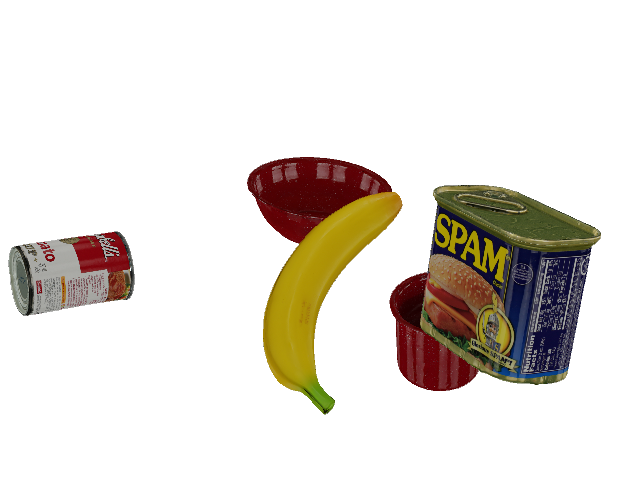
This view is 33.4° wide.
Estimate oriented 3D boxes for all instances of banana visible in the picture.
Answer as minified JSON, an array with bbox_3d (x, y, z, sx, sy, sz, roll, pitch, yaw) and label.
[{"bbox_3d":[0.003,0.034,0.780,0.069,0.197,0.037,21,-33,0],"label":"banana"}]

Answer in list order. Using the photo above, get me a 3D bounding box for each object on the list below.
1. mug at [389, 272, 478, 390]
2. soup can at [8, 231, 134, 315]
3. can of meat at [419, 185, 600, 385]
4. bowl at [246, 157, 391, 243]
[{"bbox_3d":[0.117,0.082,1.031,0.093,0.081,0.117,7,38,15],"label":"mug"},{"bbox_3d":[-0.238,0.031,1.016,0.102,0.068,0.069,-9,4,-30],"label":"soup can"},{"bbox_3d":[0.101,0.023,0.594,0.057,0.084,0.102,-3,20,-27],"label":"can of meat"},{"bbox_3d":[-0.003,-0.038,1.188,0.162,0.055,0.162,5,27,-3],"label":"bowl"}]
